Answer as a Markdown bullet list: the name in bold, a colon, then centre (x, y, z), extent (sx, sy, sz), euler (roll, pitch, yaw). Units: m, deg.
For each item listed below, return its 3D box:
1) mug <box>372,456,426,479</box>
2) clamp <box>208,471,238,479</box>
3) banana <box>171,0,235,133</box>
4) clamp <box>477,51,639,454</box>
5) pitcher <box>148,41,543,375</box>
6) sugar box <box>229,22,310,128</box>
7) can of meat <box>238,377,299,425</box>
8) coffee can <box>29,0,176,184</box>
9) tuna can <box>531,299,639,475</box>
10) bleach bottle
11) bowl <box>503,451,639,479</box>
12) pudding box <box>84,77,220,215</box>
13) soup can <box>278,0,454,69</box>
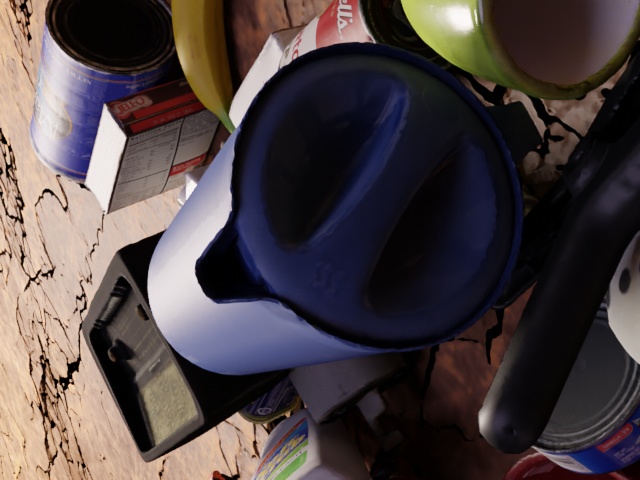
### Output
- **mug**: centre (0.052, 0.206, 0.744), extent (0.082, 0.093, 0.117), euler (124, 157, -45)
- **clamp**: centre (-0.020, 0.238, 0.787), extent (0.171, 0.120, 0.039), euler (32, 100, 0)
- **banana**: centre (-0.075, -0.171, 0.747), extent (0.070, 0.037, 0.198), euler (22, 130, 27)
- **clamp**: centre (0.122, -0.024, 0.463), extent (0.036, 0.164, 0.210), euler (29, 102, -5)
- **pitcher**: centre (-0.004, 0.001, 0.549), extent (0.243, 0.149, 0.145), euler (149, 138, -66)
- **sugar box**: centre (0.009, -0.041, 0.683), extent (0.176, 0.048, 0.093), euler (57, 145, 14)
- **can of meat**: centre (-0.048, 0.079, 0.838), extent (0.102, 0.057, 0.084), euler (54, 145, 22)
- **coffee can**: centre (-0.176, -0.126, 0.861), extent (0.103, 0.102, 0.140), euler (55, 146, 20)
- **tuna can**: centre (0.134, 0.071, 0.528), extent (0.033, 0.086, 0.086), euler (36, 165, -32)
- **bleach bottle**: centre (-0.016, 0.175, 0.750), extent (0.068, 0.102, 0.251), euler (42, 179, -5)
- **bowl**: centre (0.169, 0.175, 0.565), extent (0.162, 0.055, 0.162), euler (34, 135, 43)
- **pudding box**: centre (-0.130, -0.075, 0.833), extent (0.039, 0.089, 0.114), euler (55, 147, 19)
- **soup can**: centre (0.027, -0.106, 0.596), extent (0.102, 0.068, 0.068), euler (-29, 84, 59)
